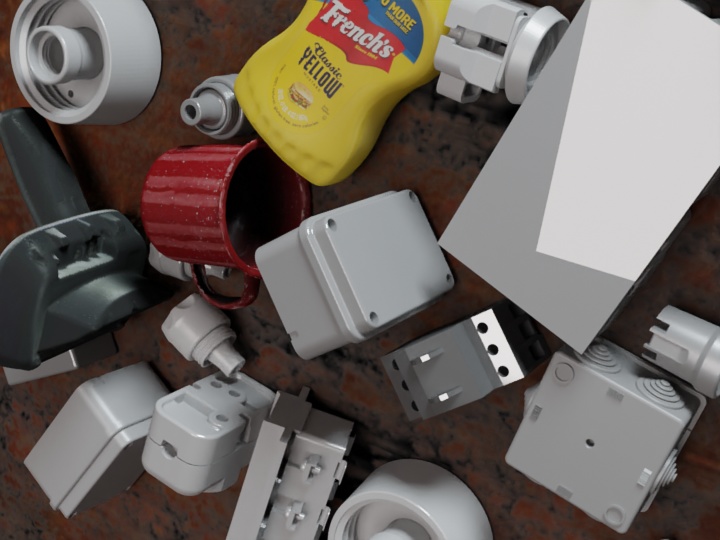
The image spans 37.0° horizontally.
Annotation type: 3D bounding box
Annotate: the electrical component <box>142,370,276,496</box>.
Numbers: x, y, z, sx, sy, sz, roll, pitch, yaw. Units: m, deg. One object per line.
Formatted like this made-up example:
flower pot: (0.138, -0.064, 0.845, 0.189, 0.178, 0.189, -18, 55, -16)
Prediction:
electrical component: (-0.108, 0.118, 0.769, 0.054, 0.095, 0.059, 28, 115, 22)

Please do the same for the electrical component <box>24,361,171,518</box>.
electrical component: (-0.197, 0.132, 0.837, 0.057, 0.078, 0.113, 49, 121, 14)

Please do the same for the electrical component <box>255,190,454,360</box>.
electrical component: (0.000, 0.000, 0.667, 0.057, 0.113, 0.078, -25, 89, 35)

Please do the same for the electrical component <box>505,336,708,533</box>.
electrical component: (0.145, 0.096, 0.644, 0.100, 0.048, 0.099, 30, 115, 21)

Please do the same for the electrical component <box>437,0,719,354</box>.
electrical component: (0.141, -0.062, 0.599, 0.105, 0.060, 0.186, 39, 118, 17)

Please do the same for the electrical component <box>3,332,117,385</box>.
electrical component: (-0.250, 0.044, 0.863, 0.083, 0.047, 0.075, -15, 94, 32)

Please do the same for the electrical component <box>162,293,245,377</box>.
electrical component: (-0.111, 0.051, 0.786, 0.062, 0.043, 0.043, 44, 120, 12)

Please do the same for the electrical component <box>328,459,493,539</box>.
electrical component: (0.029, 0.189, 0.727, 0.108, 0.060, 0.108, 8, 106, 29)

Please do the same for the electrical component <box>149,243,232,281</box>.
electrical component: (-0.122, -0.008, 0.783, 0.061, 0.035, 0.035, 19, 111, 23)

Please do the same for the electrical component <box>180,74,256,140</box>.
electrical component: (-0.095, -0.109, 0.725, 0.043, 0.062, 0.043, 8, 106, 29)

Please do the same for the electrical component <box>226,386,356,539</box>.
electrical component: (-0.050, 0.156, 0.763, 0.063, 0.078, 0.121, 19, 113, 2)

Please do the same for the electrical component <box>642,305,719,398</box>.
electrical component: (0.190, 0.045, 0.611, 0.046, 0.040, 0.040, 28, 115, 28)

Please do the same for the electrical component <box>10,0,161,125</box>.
electrical component: (-0.205, -0.156, 0.779, 0.108, 0.060, 0.108, 8, 106, 29)

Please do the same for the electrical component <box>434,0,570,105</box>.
electrical component: (0.084, -0.129, 0.619, 0.057, 0.058, 0.078, 28, 115, 25)
